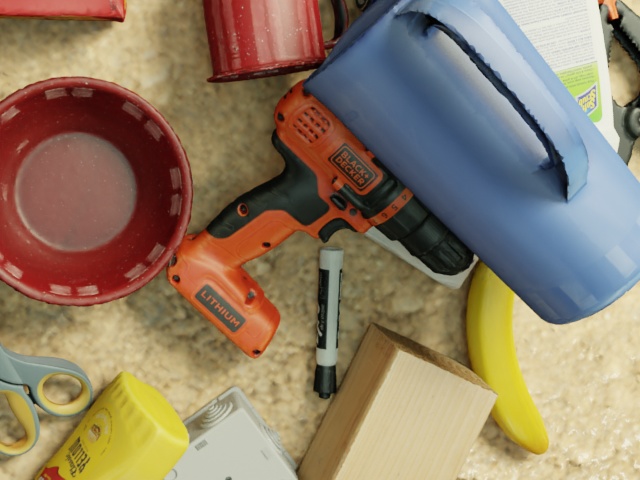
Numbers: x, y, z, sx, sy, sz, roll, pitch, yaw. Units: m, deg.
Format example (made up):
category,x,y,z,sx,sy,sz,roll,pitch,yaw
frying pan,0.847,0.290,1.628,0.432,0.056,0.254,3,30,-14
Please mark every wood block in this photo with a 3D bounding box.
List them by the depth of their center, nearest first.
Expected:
category,x,y,z,sx,sy,sz,roll,pitch,yaw
wood block,0.043,0.182,0.832,0.090,0.090,0.206,25,94,-14

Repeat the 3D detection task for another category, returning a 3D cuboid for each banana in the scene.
category,x,y,z,sx,sy,sz,roll,pitch,yaw
banana,0.152,0.084,0.864,0.069,0.037,0.198,-5,100,-9

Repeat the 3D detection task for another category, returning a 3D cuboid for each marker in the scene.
category,x,y,z,sx,sy,sz,roll,pitch,yaw
marker,0.006,0.066,0.842,0.020,0.020,0.121,1,99,-11

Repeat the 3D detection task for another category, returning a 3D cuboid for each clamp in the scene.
category,x,y,z,sx,sy,sz,roll,pitch,yaw
clamp,0.245,-0.088,0.855,0.164,0.036,0.210,-27,102,-7

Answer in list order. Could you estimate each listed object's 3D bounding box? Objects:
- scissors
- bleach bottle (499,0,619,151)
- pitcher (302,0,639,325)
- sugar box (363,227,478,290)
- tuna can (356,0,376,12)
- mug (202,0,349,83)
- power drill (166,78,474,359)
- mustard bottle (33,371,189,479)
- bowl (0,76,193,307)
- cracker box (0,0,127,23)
category,x,y,z,sx,sy,sz,roll,pitch,yaw
scissors,-0.217,0.076,0.762,0.096,0.016,0.202,-16,129,-22
bleach bottle,0.156,-0.127,0.773,0.102,0.068,0.251,-14,101,-6
pitcher,0.116,-0.062,0.693,0.243,0.149,0.145,46,124,-8
sugar box,0.113,-0.058,0.830,0.093,0.048,0.176,31,91,-13
tuna can,0.051,-0.205,0.774,0.033,0.086,0.086,7,97,-11
mug,-0.031,-0.162,0.768,0.117,0.093,0.081,-11,97,-27
power drill,-0.005,0.001,0.783,0.188,0.057,0.184,-42,103,16
mustard bottle,-0.181,0.194,0.787,0.191,0.096,0.058,-51,126,1
bowl,-0.175,-0.035,0.768,0.162,0.055,0.162,-1,93,-13
cracker box,-0.239,-0.233,0.720,0.213,0.072,0.164,0,98,-10
